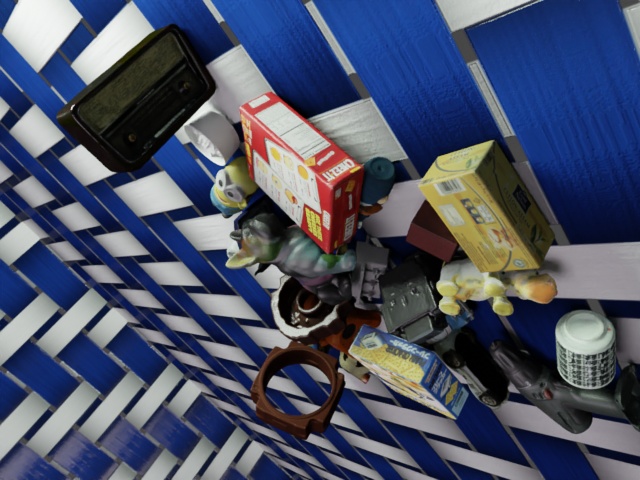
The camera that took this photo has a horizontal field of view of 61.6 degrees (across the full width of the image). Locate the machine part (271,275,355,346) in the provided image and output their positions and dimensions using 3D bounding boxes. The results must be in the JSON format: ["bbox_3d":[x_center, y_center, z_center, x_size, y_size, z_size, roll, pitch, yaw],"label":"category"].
[{"bbox_3d":[-0.015,0.126,1.092,0.180,0.179,0.056,15,156,35],"label":"machine part"}]

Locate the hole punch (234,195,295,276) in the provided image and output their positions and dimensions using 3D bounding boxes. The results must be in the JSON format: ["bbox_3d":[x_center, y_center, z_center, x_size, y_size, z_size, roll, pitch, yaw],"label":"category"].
[{"bbox_3d":[-0.109,-0.013,1.053,0.092,0.142,0.115,29,135,12],"label":"hole punch"}]

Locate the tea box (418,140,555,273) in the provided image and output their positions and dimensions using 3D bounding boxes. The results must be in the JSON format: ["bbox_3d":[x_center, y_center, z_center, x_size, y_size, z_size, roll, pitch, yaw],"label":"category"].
[{"bbox_3d":[0.223,-0.039,0.714,0.098,0.068,0.169,-8,128,52],"label":"tea box"}]

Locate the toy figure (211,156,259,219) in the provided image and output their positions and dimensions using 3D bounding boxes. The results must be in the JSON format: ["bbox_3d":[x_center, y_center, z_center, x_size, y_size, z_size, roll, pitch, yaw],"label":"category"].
[{"bbox_3d":[-0.165,-0.101,1.036,0.082,0.089,0.180,28,160,-8],"label":"toy figure"}]

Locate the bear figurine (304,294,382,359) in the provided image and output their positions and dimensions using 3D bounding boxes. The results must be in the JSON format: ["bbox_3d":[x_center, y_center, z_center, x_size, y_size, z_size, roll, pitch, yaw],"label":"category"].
[{"bbox_3d":[0.015,0.158,1.175,0.132,0.120,0.196,26,-177,-42],"label":"bear figurine"}]

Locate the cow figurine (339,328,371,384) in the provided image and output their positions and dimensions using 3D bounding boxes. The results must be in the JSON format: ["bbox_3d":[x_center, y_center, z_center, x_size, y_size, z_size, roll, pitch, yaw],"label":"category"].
[{"bbox_3d":[0.090,0.256,1.259,0.127,0.085,0.194,26,150,7],"label":"cow figurine"}]

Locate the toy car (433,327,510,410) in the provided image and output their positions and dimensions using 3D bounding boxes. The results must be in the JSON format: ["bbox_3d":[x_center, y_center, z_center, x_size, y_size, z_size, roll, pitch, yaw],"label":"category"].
[{"bbox_3d":[0.293,0.239,1.021,0.201,0.073,0.056,47,146,-16],"label":"toy car"}]

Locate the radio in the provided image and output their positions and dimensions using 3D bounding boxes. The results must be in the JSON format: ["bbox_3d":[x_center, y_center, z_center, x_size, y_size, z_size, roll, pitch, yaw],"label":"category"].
[{"bbox_3d":[-0.279,-0.218,0.845,0.073,0.229,0.131,8,143,46],"label":"radio"}]

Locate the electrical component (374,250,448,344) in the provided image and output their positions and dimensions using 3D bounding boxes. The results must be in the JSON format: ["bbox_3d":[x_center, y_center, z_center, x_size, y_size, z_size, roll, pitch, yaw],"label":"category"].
[{"bbox_3d":[0.158,0.100,0.890,0.058,0.134,0.115,9,143,-38],"label":"electrical component"}]

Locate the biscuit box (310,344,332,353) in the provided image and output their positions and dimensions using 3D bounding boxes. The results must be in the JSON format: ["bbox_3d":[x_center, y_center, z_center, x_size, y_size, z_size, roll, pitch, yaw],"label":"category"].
[{"bbox_3d":[-0.016,0.234,1.357,0.059,0.063,0.202,21,147,24],"label":"biscuit box"}]

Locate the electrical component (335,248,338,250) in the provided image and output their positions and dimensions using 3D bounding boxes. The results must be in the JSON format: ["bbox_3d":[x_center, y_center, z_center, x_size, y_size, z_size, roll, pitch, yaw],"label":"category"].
[{"bbox_3d":[-0.001,-0.003,1.029,0.078,0.045,0.102,43,150,-7],"label":"electrical component"}]

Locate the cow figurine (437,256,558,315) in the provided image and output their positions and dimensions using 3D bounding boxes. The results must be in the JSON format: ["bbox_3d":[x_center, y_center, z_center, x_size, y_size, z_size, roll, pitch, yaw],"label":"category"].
[{"bbox_3d":[0.262,0.058,0.801,0.168,0.098,0.068,-4,127,25],"label":"cow figurine"}]

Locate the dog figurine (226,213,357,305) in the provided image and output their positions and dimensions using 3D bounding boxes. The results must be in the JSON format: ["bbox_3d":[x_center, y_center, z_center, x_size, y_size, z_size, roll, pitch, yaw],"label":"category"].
[{"bbox_3d":[-0.051,0.033,0.940,0.219,0.108,0.191,2,137,-2],"label":"dog figurine"}]

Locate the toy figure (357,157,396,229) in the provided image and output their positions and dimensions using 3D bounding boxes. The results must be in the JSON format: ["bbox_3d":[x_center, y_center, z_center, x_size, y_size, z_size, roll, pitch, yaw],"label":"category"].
[{"bbox_3d":[0.076,-0.071,0.839,0.058,0.064,0.154,2,156,-10],"label":"toy figure"}]

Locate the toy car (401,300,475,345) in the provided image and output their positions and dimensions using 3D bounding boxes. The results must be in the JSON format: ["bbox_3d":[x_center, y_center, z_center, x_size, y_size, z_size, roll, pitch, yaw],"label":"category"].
[{"bbox_3d":[0.190,0.141,0.967,0.109,0.103,0.162,49,151,-21],"label":"toy car"}]

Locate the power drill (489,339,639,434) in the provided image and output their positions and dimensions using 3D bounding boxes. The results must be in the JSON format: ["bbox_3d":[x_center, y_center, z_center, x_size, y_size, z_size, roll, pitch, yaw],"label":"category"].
[{"bbox_3d":[0.419,0.245,0.890,0.232,0.086,0.207,47,145,-18],"label":"power drill"}]

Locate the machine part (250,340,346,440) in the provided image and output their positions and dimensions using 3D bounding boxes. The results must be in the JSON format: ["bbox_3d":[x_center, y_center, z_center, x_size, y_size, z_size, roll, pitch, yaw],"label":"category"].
[{"bbox_3d":[-0.053,0.361,1.311,0.201,0.201,0.087,19,142,16],"label":"machine part"}]

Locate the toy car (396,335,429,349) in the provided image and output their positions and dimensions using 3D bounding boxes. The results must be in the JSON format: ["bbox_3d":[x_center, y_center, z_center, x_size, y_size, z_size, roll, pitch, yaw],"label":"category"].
[{"bbox_3d":[0.193,0.259,1.181,0.089,0.053,0.201,19,144,24],"label":"toy car"}]

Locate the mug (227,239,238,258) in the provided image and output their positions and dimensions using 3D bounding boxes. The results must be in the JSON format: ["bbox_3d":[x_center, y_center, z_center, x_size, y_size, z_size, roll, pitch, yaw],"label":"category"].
[{"bbox_3d":[-0.144,-0.001,1.123,0.081,0.107,0.109,32,152,7],"label":"mug"}]
